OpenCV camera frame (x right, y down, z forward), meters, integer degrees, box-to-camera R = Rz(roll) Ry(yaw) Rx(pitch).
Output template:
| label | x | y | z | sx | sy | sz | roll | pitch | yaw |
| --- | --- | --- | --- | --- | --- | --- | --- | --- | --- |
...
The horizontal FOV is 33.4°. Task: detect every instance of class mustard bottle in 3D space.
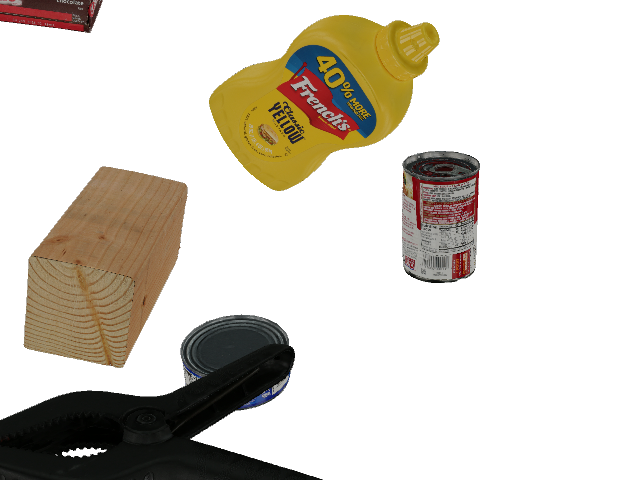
| label | x | y | z | sx | sy | sz | roll | pitch | yaw |
| --- | --- | --- | --- | --- | --- | --- | --- | --- | --- |
| mustard bottle | 0.009 | -0.109 | 0.777 | 0.192 | 0.096 | 0.058 | -24 | 16 | 41 |

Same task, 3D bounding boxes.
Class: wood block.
| label | x | y | z | sx | sy | sz | roll | pitch | yaw |
| --- | --- | --- | --- | --- | --- | --- | --- | --- | --- |
| wood block | -0.190 | 0.017 | 0.971 | 0.090 | 0.091 | 0.206 | 12 | 25 | 0 |

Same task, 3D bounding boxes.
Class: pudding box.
| label | x | y | z | sx | sy | sz | roll | pitch | yaw |
| --- | --- | --- | --- | --- | --- | --- | --- | --- | --- |
| pudding box | -0.231 | -0.222 | 0.910 | 0.090 | 0.039 | 0.113 | 7 | 36 | -5 |

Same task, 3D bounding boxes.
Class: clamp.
| label | x | y | z | sx | sy | sz | roll | pitch | yaw |
| --- | --- | --- | --- | --- | --- | --- | --- | --- | --- |
| clamp | -0.091 | 0.107 | 0.588 | 0.210 | 0.036 | 0.164 | -1 | 24 | -8 |

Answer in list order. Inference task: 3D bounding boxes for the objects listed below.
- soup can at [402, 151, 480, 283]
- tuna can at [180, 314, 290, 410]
| label | x | y | z | sx | sy | sz | roll | pitch | yaw |
| --- | --- | --- | --- | --- | --- | --- | --- | --- | --- |
| soup can | 0.107 | -0.021 | 0.954 | 0.068 | 0.102 | 0.068 | -2 | 24 | 1 |
| tuna can | -0.066 | 0.097 | 0.846 | 0.086 | 0.034 | 0.086 | -2 | 30 | 1 |
